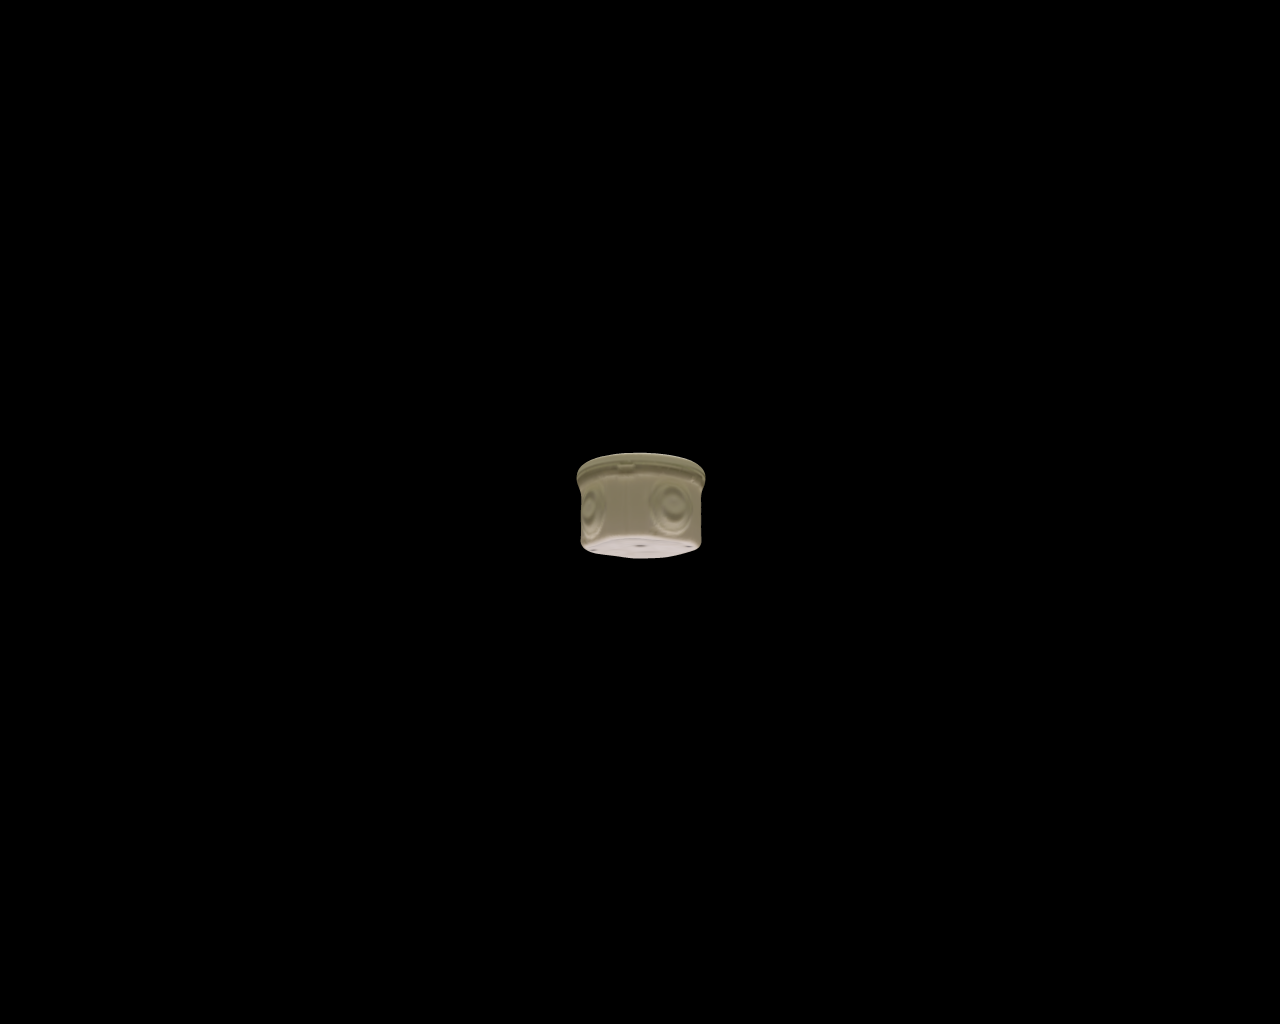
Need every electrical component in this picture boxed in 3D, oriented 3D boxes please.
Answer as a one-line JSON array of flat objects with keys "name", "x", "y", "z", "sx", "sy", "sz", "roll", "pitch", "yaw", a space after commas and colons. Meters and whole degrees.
[{"name": "electrical component", "x": 0.001, "y": -0.003, "z": 0.650, "sx": 0.080, "sy": 0.051, "sz": 0.080, "roll": 0, "pitch": -14, "yaw": 0}]
